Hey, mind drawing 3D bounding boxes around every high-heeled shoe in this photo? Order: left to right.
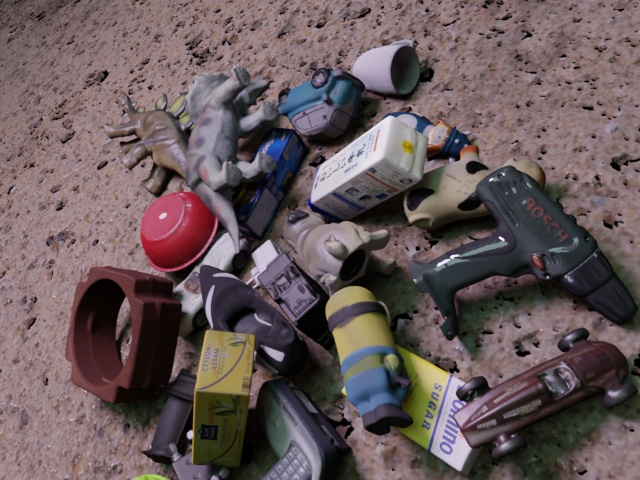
[{"bbox_3d":[-0.109,0.099,0.769,0.086,0.145,0.249,-37,68,-23],"label":"high-heeled shoe"}]

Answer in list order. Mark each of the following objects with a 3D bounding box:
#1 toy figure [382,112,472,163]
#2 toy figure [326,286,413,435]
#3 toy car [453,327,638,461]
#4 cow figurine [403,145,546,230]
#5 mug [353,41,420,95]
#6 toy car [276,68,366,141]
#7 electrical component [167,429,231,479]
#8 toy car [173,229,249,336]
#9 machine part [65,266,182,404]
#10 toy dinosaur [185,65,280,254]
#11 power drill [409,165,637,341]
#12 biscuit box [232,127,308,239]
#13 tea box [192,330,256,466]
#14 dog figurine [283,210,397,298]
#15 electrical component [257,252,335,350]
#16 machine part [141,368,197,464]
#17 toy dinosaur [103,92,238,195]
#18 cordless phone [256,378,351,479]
[{"bbox_3d":[0.168,-0.165,0.857,0.155,0.058,0.064,23,114,35],"label":"toy figure"},{"bbox_3d":[0.059,0.138,0.652,0.082,0.089,0.180,-18,48,8],"label":"toy figure"},{"bbox_3d":[0.245,0.165,0.589,0.202,0.053,0.089,-21,57,-8],"label":"toy car"},{"bbox_3d":[0.213,-0.065,0.752,0.195,0.085,0.127,-15,50,18],"label":"cow figurine"},{"bbox_3d":[0.116,-0.312,0.957,0.107,0.080,0.109,15,74,44],"label":"mug"},{"bbox_3d":[0.001,-0.231,0.961,0.162,0.109,0.103,-15,74,32],"label":"toy car"},{"bbox_3d":[-0.165,0.310,0.751,0.078,0.045,0.102,-18,44,-21],"label":"electrical component"},{"bbox_3d":[-0.194,0.068,0.915,0.074,0.056,0.201,23,75,37],"label":"toy car"},{"bbox_3d":[-0.322,0.150,0.880,0.201,0.087,0.201,7,89,38],"label":"machine part"},{"bbox_3d":[-0.175,-0.154,0.934,0.192,0.131,0.405,-18,54,44],"label":"toy dinosaur"},{"bbox_3d":[0.229,0.043,0.655,0.207,0.086,0.232,-34,84,24],"label":"power drill"},{"bbox_3d":[-0.096,-0.105,0.962,0.063,0.059,0.202,13,69,34],"label":"biscuit box"},{"bbox_3d":[-0.127,0.211,0.706,0.068,0.169,0.098,6,37,-7],"label":"tea box"},{"bbox_3d":[-0.003,0.001,0.783,0.191,0.172,0.121,36,72,31],"label":"dog figurine"},{"bbox_3d":[-0.028,0.081,0.778,0.058,0.114,0.134,-41,53,-1],"label":"electrical component"},{"bbox_3d":[-0.215,0.270,0.819,0.084,0.039,0.139,12,67,28],"label":"machine part"},{"bbox_3d":[-0.312,-0.199,1.113,0.198,0.105,0.472,-41,58,-3],"label":"toy dinosaur"},{"bbox_3d":[-0.067,0.290,0.698,0.184,0.088,0.147,-48,51,1],"label":"cordless phone"}]
